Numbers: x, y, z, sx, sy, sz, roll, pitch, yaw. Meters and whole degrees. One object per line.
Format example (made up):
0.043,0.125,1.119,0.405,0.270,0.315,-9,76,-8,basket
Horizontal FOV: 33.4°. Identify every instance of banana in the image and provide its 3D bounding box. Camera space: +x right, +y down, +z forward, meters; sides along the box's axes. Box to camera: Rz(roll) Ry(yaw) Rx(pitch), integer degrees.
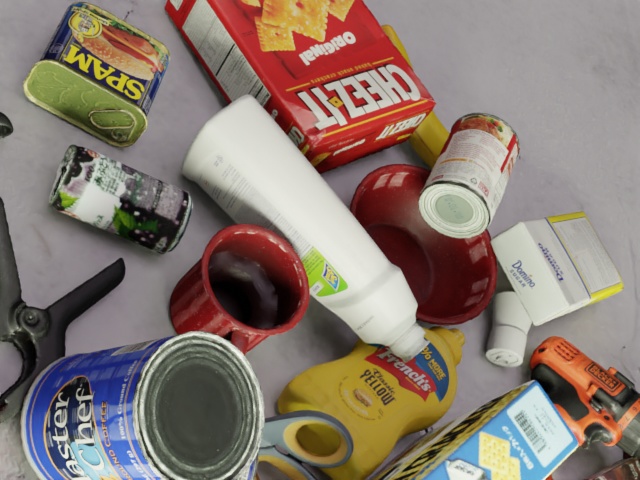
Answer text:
0.107,-0.122,1.069,0.197,0.037,0.069,49,46,-18,banana

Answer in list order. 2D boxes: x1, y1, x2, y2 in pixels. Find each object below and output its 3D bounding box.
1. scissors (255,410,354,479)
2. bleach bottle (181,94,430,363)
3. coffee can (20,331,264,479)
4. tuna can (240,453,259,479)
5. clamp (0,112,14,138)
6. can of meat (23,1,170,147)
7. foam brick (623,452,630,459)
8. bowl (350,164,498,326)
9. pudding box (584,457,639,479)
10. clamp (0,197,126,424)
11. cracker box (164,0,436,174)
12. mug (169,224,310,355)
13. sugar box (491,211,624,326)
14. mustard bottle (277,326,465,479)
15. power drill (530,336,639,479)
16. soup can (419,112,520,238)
-0.058,0.131,0.812,0.201,0.096,0.016,46,12,-5,scissors
-0.006,0.001,0.885,0.068,0.103,0.251,-40,86,-27,bleach bottle
-0.121,0.120,0.716,0.102,0.141,0.103,13,70,-42,coffee can
-0.079,0.178,0.763,0.033,0.086,0.086,26,53,-16,tuna can
-0.339,-0.093,0.774,0.210,0.036,0.164,42,50,-7,clamp
-0.183,-0.140,0.890,0.102,0.058,0.084,29,50,-18,can of meat
0.332,0.209,1.036,0.053,0.051,0.078,28,54,-20,foam brick
0.083,0.012,0.979,0.161,0.055,0.162,15,57,-26,bowl
0.276,0.267,0.975,0.089,0.039,0.113,-15,73,-36,pudding box
-0.221,0.051,0.770,0.120,0.039,0.171,33,51,-15,clamp
-0.017,-0.173,0.991,0.163,0.072,0.214,-23,73,-37,cracker box
-0.069,0.056,0.839,0.093,0.082,0.117,19,56,-24,mug
0.235,0.025,1.045,0.175,0.048,0.093,-8,68,-55,sugar box
0.060,0.122,0.901,0.191,0.058,0.096,-28,67,-41,mustard bottle
0.229,0.184,0.948,0.185,0.057,0.187,39,44,25,power drill
0.137,-0.059,0.972,0.068,0.069,0.102,37,50,-10,soup can
